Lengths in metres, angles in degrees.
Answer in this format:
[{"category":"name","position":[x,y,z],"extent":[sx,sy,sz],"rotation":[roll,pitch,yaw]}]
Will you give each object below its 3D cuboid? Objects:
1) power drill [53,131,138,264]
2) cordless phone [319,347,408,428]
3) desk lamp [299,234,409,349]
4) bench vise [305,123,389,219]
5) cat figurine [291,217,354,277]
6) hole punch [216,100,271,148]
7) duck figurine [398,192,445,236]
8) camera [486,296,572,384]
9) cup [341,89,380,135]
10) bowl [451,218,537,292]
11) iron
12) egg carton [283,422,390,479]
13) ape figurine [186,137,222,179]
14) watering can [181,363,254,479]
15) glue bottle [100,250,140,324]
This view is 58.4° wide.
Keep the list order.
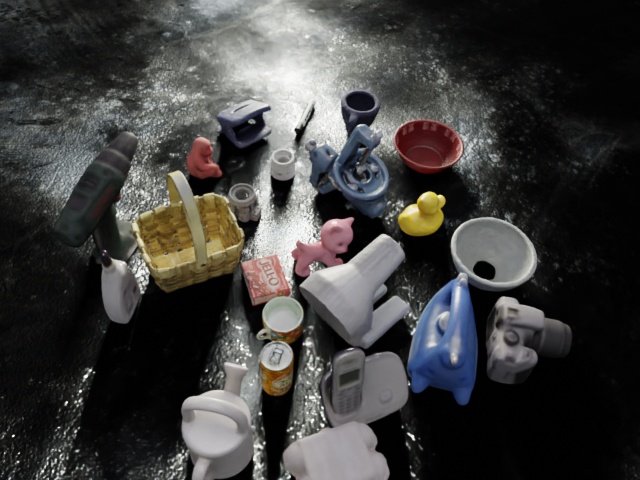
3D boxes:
[{"category":"power drill","position":[-0.390,-0.058,1.057],"extent":[0.075,0.208,0.230],"rotation":[17,54,9]},{"category":"cordless phone","position":[0.074,0.216,0.902],"extent":[0.148,0.185,0.094],"rotation":[-18,56,-17]},{"category":"desk lamp","position":[0.066,0.094,0.976],"extent":[0.204,0.213,0.117],"rotation":[-36,63,-27]},{"category":"bench vise","position":[0.051,-0.156,1.160],"extent":[0.207,0.220,0.121],"rotation":[19,54,10]},{"category":"cat figurine","position":[0.010,0.004,1.100],"extent":[0.128,0.118,0.067],"rotation":[-13,55,-14]},{"category":"hole punch","position":[-0.177,-0.281,1.317],"extent":[0.109,0.091,0.101],"rotation":[-34,62,-26]},{"category":"duck figurine","position":[0.214,-0.061,1.186],"extent":[0.105,0.086,0.077],"rotation":[-19,57,-18]},{"category":"camera","position":[0.371,0.176,1.010],"extent":[0.136,0.101,0.143],"rotation":[11,53,4]},{"category":"cup","position":[0.087,-0.279,1.334],"extent":[0.091,0.095,0.118],"rotation":[16,53,7]},{"category":"bowl","position":[0.332,0.041,1.126],"extent":[0.167,0.075,0.167],"rotation":[2,53,-3]},{"category":"iron","position":[0.231,0.143,0.998],"extent":[0.118,0.141,0.258],"rotation":[13,53,6]},{"category":"egg carton","position":[0.024,0.342,0.875],"extent":[0.150,0.069,0.107],"rotation":[-15,55,-15]},{"category":"ape figurine","position":[-0.251,-0.181,1.234],"extent":[0.076,0.092,0.077],"rotation":[0,53,-5]},{"category":"watering can","position":[-0.150,0.266,0.840],"extent":[0.101,0.194,0.172],"rotation":[-5,53,-8]},{"category":"glue bottle","position":[-0.350,0.071,0.984],"extent":[0.037,0.173,0.078],"rotation":[10,53,3]}]
